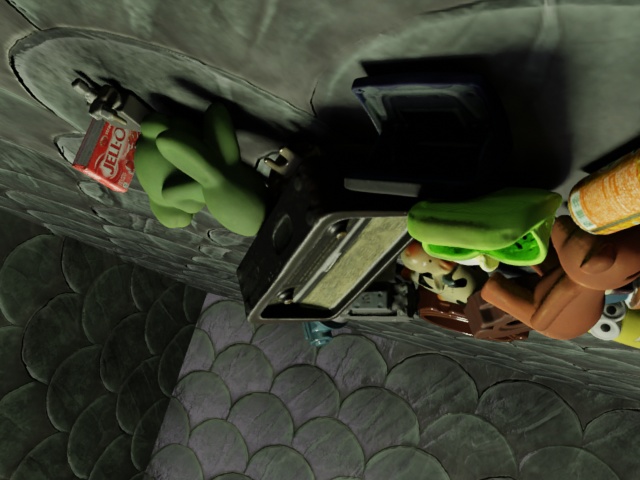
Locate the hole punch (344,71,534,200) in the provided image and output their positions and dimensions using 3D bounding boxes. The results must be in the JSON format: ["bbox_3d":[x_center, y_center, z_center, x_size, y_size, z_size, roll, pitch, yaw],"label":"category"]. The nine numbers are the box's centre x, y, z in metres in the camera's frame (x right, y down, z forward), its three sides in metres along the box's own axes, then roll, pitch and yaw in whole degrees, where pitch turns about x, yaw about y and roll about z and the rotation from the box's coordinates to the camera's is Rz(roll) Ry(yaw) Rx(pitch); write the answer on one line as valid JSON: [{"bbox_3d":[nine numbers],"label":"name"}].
[{"bbox_3d":[0.090,-0.082,0.433,0.142,0.092,0.116,5,-171,33],"label":"hole punch"}]

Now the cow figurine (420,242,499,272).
[{"bbox_3d":[0.140,-0.020,0.644,0.167,0.068,0.098,25,171,-29],"label":"cow figurine"}]

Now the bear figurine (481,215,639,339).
[{"bbox_3d":[0.265,0.024,0.578,0.132,0.120,0.195,45,163,33],"label":"bear figurine"}]

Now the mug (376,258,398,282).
[{"bbox_3d":[0.083,0.033,0.942,0.107,0.081,0.109,10,138,5],"label":"mug"}]

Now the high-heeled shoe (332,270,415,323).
[{"bbox_3d":[0.075,0.088,1.039,0.249,0.086,0.145,13,-149,-15],"label":"high-heeled shoe"}]

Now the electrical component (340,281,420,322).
[{"bbox_3d":[0.096,0.101,0.873,0.115,0.058,0.134,-5,166,21],"label":"electrical component"}]

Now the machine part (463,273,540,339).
[{"bbox_3d":[0.301,0.099,0.794,0.179,0.056,0.179,-11,157,-5],"label":"machine part"}]

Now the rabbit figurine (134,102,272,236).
[{"bbox_3d":[-0.119,-0.078,0.606,0.170,0.121,0.158,31,148,27],"label":"rabbit figurine"}]

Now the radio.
[{"bbox_3d":[0.004,0.009,0.582,0.131,0.073,0.229,1,144,-31],"label":"radio"}]

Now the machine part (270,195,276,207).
[{"bbox_3d":[-0.098,-0.065,0.760,0.039,0.084,0.138,-32,152,25],"label":"machine part"}]

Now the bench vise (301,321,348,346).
[{"bbox_3d":[0.014,0.100,1.157,0.129,0.224,0.240,20,138,-33],"label":"bench vise"}]

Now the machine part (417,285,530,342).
[{"bbox_3d":[0.295,0.134,1.051,0.201,0.087,0.201,18,166,-2],"label":"machine part"}]

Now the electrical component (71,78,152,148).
[{"bbox_3d":[-0.234,-0.144,0.631,0.078,0.045,0.102,14,167,18],"label":"electrical component"}]

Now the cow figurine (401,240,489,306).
[{"bbox_3d":[0.191,0.047,0.815,0.194,0.085,0.127,30,168,-37],"label":"cow figurine"}]

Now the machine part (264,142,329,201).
[{"bbox_3d":[0.019,-0.047,0.650,0.079,0.079,0.243,7,164,39],"label":"machine part"}]

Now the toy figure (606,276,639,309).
[{"bbox_3d":[0.384,0.060,0.680,0.155,0.064,0.057,9,128,14],"label":"toy figure"}]

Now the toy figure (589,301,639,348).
[{"bbox_3d":[0.474,0.126,0.798,0.180,0.082,0.089,14,165,3],"label":"toy figure"}]
